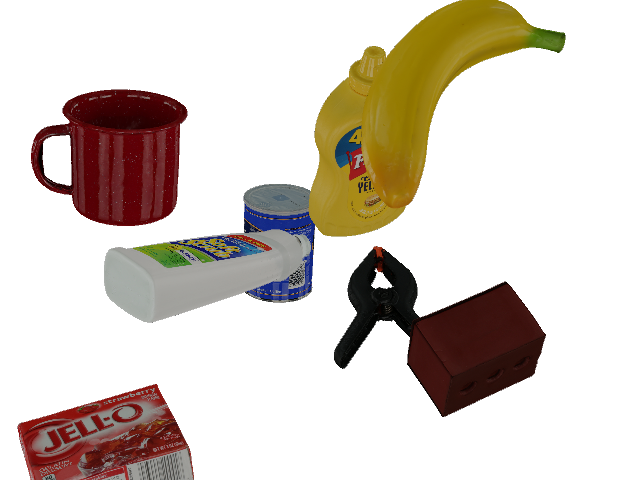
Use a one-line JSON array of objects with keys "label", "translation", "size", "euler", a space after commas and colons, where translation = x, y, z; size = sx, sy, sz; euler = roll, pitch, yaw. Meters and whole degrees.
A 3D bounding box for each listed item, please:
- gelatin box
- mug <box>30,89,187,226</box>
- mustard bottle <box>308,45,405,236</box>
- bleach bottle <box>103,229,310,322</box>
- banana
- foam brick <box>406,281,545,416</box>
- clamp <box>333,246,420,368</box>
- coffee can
[{"label": "gelatin box", "translation": [-0.128, 0.124, 0.629], "size": [0.089, 0.030, 0.073], "euler": [-14, 27, -18]}, {"label": "mug", "translation": [-0.162, -0.062, 0.818], "size": [0.117, 0.081, 0.093], "euler": [-4, 28, -19]}, {"label": "mustard bottle", "translation": [0.041, -0.092, 0.972], "size": [0.096, 0.192, 0.058], "euler": [-15, 47, -19]}, {"label": "bleach bottle", "translation": [-0.118, 0.027, 1.238], "size": [0.250, 0.068, 0.103], "euler": [-15, 30, -41]}, {"label": "banana", "translation": [0.068, -0.089, 0.589], "size": [0.070, 0.037, 0.197], "euler": [28, 49, 22]}, {"label": "foam brick", "translation": [0.105, 0.074, 0.729], "size": [0.078, 0.051, 0.053], "euler": [-22, -37, -18]}, {"label": "clamp", "translation": [0.082, 0.077, 1.193], "size": [0.120, 0.171, 0.039], "euler": [7, -42, 1]}, {"label": "coffee can", "translation": [-0.059, 0.003, 1.510], "size": [0.103, 0.140, 0.103], "euler": [2, 24, -1]}]
